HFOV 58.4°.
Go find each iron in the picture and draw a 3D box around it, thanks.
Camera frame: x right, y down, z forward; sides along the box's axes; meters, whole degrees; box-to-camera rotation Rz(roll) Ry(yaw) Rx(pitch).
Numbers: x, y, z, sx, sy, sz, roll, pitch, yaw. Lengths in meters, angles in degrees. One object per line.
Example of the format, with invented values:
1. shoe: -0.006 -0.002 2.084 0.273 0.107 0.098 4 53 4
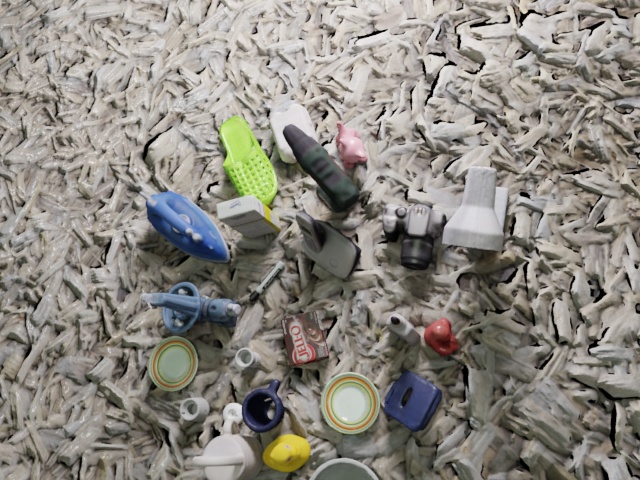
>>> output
1. iron: -0.339 -0.036 1.426 0.257 0.142 0.119 35 85 22

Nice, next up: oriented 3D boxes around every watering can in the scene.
1. watering can: -0.195 0.471 1.202 0.101 0.194 0.172 -25 68 7

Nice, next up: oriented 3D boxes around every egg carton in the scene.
1. egg carton: -0.066 -0.272 1.462 0.107 0.069 0.150 -24 69 8

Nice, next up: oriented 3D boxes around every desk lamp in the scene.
1. desk lamp: 0.332 -0.054 1.206 0.117 0.214 0.203 8 76 18

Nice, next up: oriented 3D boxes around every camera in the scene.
1. camera: 0.205 -0.008 1.288 0.143 0.101 0.137 7 76 18

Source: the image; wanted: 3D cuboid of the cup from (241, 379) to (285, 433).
1. cup: -0.110 0.365 1.265 0.091 0.095 0.118 22 80 21

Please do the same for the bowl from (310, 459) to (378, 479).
1. bowl: 0.057 0.535 1.177 0.167 0.075 0.167 -4 72 14

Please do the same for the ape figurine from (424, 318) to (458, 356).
1. ape figurine: 0.257 0.202 1.214 0.076 0.092 0.078 14 78 19

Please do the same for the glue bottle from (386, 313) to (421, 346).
1. glue bottle: 0.168 0.180 1.201 0.078 0.173 0.037 37 86 22

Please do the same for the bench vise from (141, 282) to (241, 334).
1. bench vise: -0.294 0.143 1.317 0.207 0.220 0.121 -18 69 10

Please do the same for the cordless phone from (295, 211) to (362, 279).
1. cordless phone: 0.012 0.005 1.292 0.147 0.185 0.094 32 84 22

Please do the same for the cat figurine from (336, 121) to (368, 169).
1. cat figurine: 0.070 -0.231 1.385 0.067 0.118 0.127 -24 68 8

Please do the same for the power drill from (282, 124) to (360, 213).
1. power drill: 0.012 -0.149 1.327 0.075 0.209 0.229 -42 67 0

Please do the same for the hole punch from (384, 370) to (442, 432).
1. hole punch: 0.189 0.336 1.192 0.101 0.091 0.109 26 82 21

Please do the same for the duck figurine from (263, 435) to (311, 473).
1. duck figurine: -0.080 0.461 1.232 0.104 0.086 0.077 -14 70 11
